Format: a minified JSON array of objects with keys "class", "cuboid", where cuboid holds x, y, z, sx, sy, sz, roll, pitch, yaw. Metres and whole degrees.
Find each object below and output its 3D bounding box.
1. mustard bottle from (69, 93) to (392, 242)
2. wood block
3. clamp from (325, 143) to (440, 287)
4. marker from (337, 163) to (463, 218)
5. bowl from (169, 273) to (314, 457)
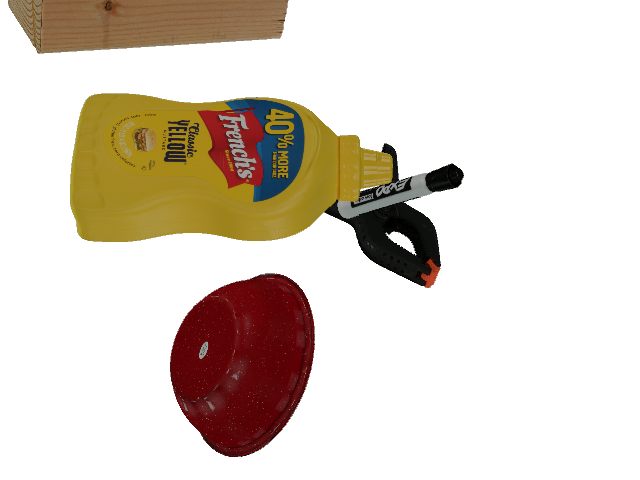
[{"class":"mustard bottle","cuboid":[-0.052,-0.045,0.655,0.191,0.096,0.058,1,-36,-2]},{"class":"wood block","cuboid":[-0.133,-0.214,0.851,0.205,0.091,0.090,-9,41,-29]},{"class":"clamp","cuboid":[0.059,-0.026,1.223,0.164,0.210,0.036,-14,-38,-25]},{"class":"marker","cuboid":[0.063,-0.038,0.844,0.121,0.020,0.020,-15,-10,43]},{"class":"bowl","cuboid":[-0.078,0.097,0.898,0.055,0.162,0.162,23,-14,-38]}]
